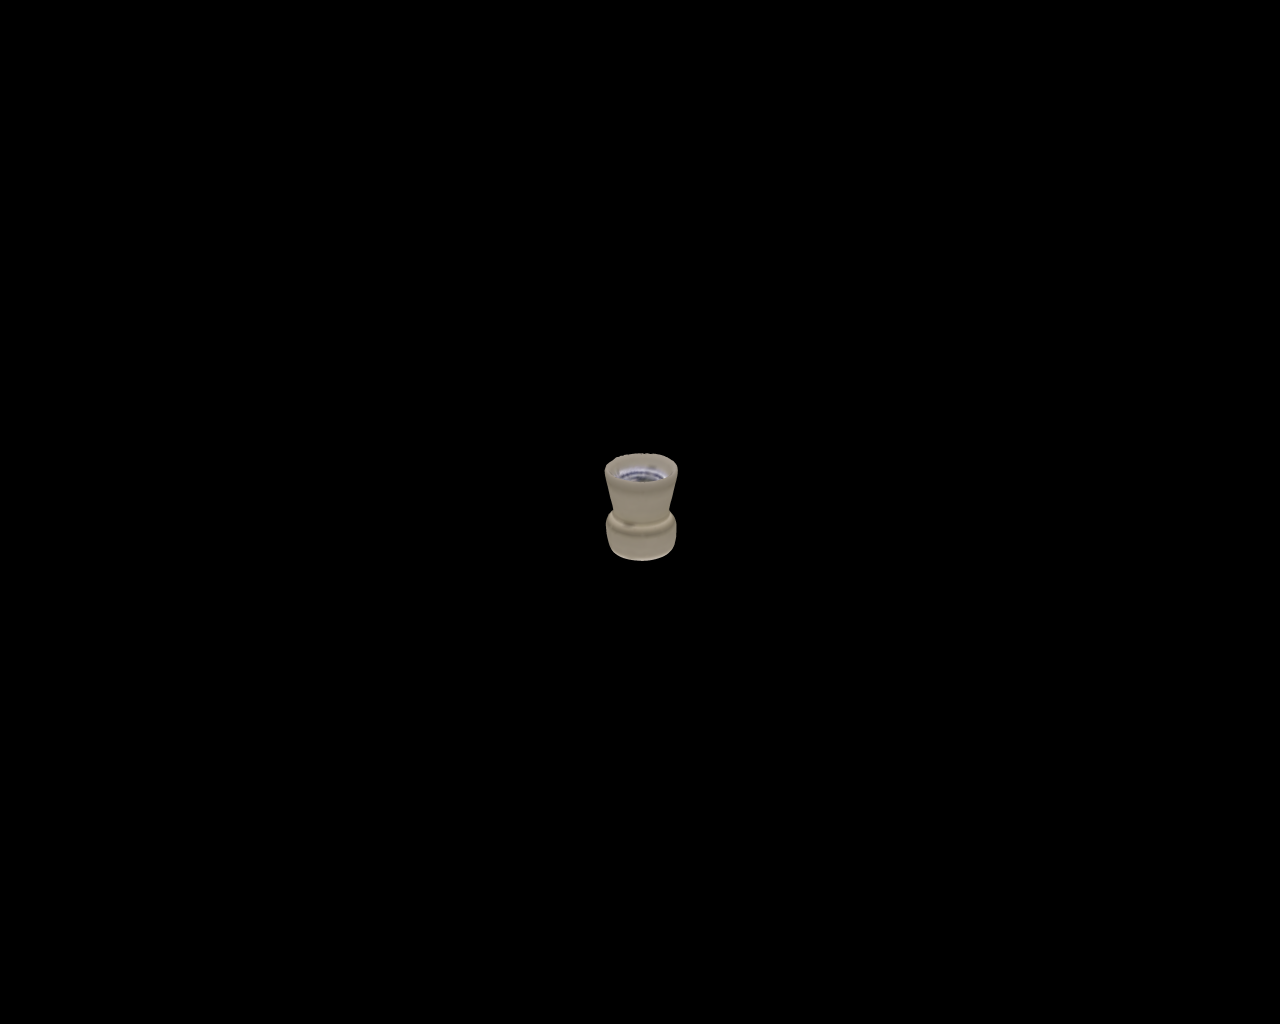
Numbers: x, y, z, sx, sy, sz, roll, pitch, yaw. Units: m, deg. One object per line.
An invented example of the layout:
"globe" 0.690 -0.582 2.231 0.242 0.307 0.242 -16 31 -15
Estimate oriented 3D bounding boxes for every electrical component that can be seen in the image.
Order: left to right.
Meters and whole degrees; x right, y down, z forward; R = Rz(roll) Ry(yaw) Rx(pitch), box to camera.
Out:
"electrical component" 0.001 -0.003 0.650 0.045 0.055 0.045 0 27 0
